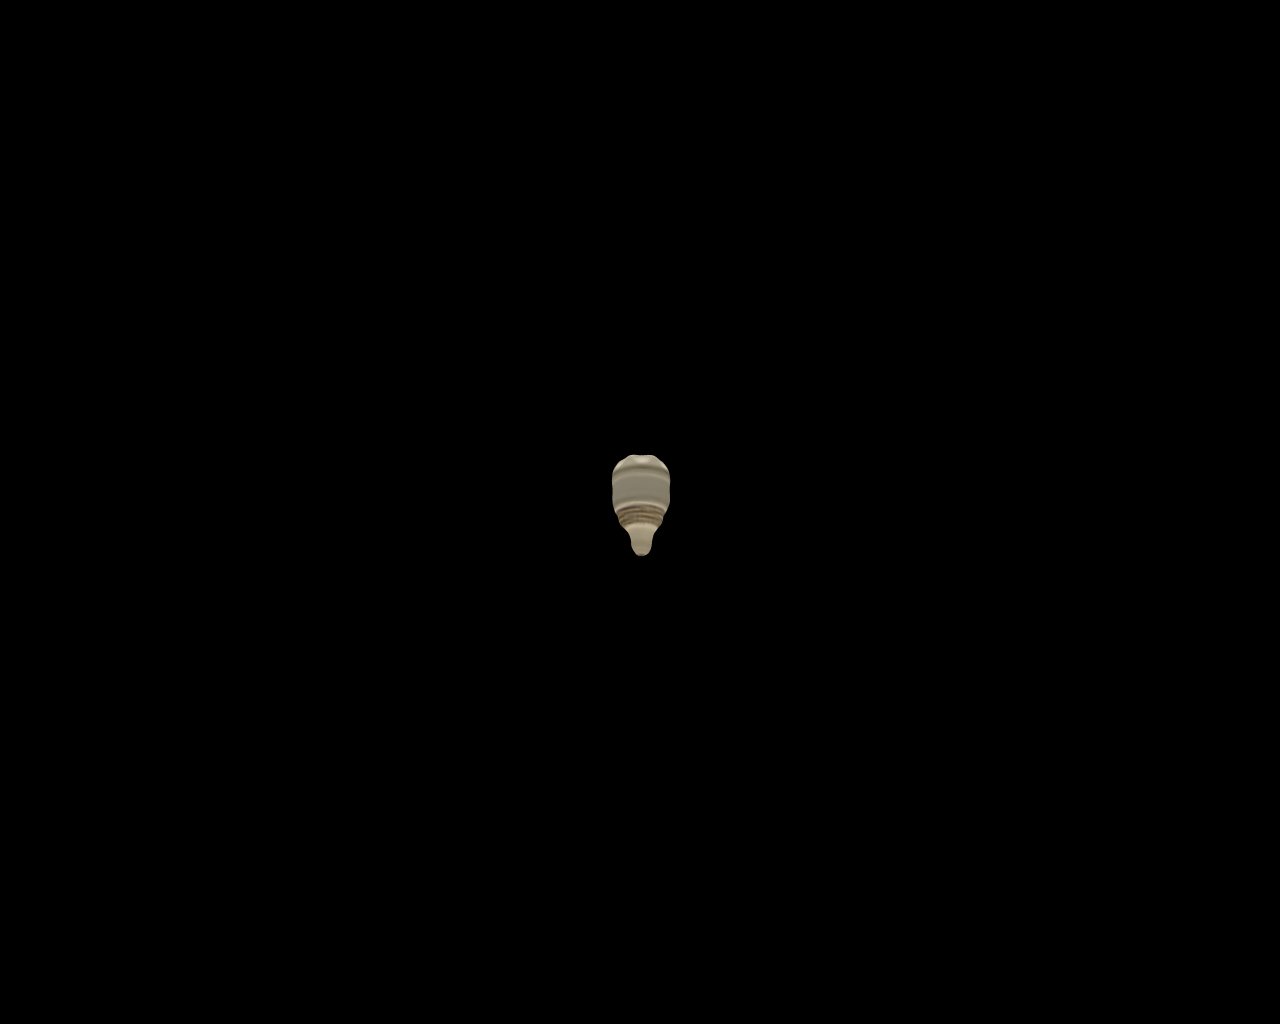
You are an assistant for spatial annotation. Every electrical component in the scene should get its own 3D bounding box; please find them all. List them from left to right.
[{"bbox_3d":[0.001,-0.003,0.650,0.035,0.061,0.035,0,-19,0],"label":"electrical component"}]
